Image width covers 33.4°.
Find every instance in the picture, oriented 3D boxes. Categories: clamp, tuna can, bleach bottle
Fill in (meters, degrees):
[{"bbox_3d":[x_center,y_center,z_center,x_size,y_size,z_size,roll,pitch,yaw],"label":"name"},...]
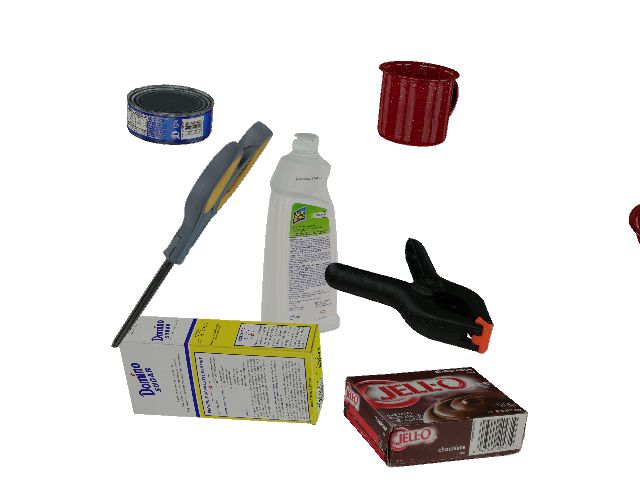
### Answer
[{"bbox_3d":[0.101,0.048,1.009,0.172,0.039,0.120,31,43,32],"label":"clamp"},{"bbox_3d":[-0.149,-0.125,1.058,0.086,0.034,0.086,5,26,-3],"label":"tuna can"},{"bbox_3d":[-0.019,-0.008,1.323,0.102,0.251,0.068,-8,22,-33],"label":"bleach bottle"}]

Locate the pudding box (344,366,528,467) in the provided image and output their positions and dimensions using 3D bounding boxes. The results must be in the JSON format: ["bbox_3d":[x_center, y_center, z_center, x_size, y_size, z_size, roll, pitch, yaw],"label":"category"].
[{"bbox_3d":[0.084,0.131,0.805,0.113,0.039,0.090,0,16,-21],"label":"pudding box"}]

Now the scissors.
[{"bbox_3d":[-0.099,0.001,0.744,0.016,0.202,0.096,37,5,4],"label":"scissors"}]

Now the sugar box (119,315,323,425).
[{"bbox_3d":[-0.088,0.117,0.972,0.176,0.093,0.048,4,36,10],"label":"sugar box"}]

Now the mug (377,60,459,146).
[{"bbox_3d":[0.119,-0.161,1.248,0.093,0.081,0.117,24,28,39],"label":"mug"}]

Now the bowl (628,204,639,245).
[{"bbox_3d":[0.411,0.007,1.146,0.162,0.055,0.162,-1,26,0],"label":"bowl"}]
